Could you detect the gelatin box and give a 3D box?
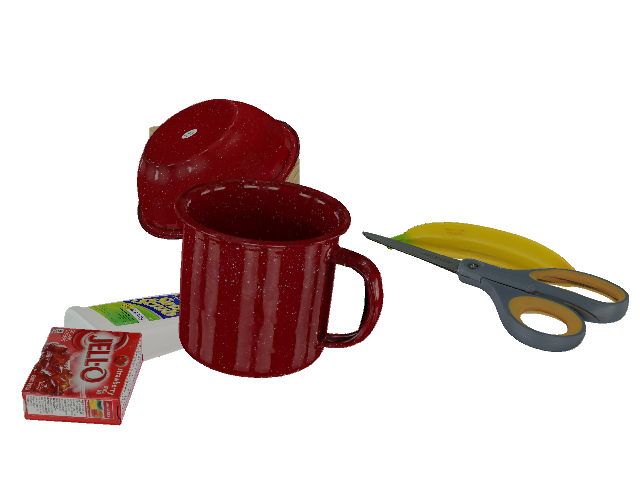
[{"bbox_3d":[-0.180,0.102,0.819,0.073,0.030,0.089,4,29,2],"label":"gelatin box"}]

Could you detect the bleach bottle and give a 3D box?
[{"bbox_3d":[-0.197,0.104,1.387,0.250,0.068,0.103,-13,28,-39],"label":"bleach bottle"}]

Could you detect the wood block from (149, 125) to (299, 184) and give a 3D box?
[{"bbox_3d":[-0.119,-0.077,1.284,0.090,0.090,0.206,-12,25,-33],"label":"wood block"}]

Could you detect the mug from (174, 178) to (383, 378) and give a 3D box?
[{"bbox_3d":[-0.023,0.023,0.569,0.117,0.081,0.093,13,24,16],"label":"mug"}]

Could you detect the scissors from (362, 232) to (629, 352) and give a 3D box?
[{"bbox_3d":[0.106,0.033,0.733,0.202,0.016,0.096,11,31,22],"label":"scissors"}]

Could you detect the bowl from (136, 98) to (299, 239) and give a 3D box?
[{"bbox_3d":[-0.102,-0.075,0.934,0.162,0.055,0.162,-19,36,15],"label":"bowl"}]

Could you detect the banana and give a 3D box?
[{"bbox_3d":[0.170,0.013,1.103,0.198,0.037,0.069,10,35,17],"label":"banana"}]
